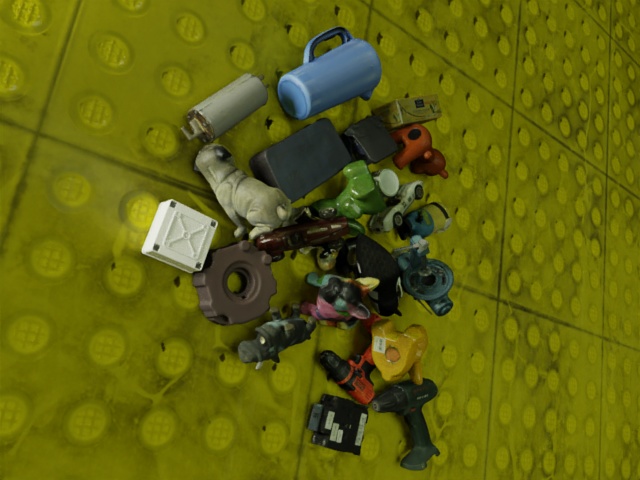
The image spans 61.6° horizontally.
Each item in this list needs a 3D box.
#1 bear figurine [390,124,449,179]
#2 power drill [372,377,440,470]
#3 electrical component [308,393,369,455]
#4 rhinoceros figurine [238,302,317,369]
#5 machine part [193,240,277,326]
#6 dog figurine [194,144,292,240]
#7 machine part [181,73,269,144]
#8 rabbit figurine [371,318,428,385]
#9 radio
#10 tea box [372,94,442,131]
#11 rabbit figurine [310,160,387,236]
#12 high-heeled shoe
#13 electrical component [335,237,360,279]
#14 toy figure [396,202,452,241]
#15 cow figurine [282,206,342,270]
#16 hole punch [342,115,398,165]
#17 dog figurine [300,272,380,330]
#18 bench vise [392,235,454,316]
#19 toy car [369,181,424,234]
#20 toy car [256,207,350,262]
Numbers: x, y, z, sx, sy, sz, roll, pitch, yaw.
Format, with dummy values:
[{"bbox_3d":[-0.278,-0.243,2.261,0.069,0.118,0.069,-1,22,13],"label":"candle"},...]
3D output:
[{"bbox_3d":[0.263,-0.223,1.451,0.195,0.132,0.120,46,17,-57],"label":"bear figurine"},{"bbox_3d":[0.217,0.450,1.323,0.232,0.086,0.207,-13,86,-47],"label":"power drill"},{"bbox_3d":[0.040,0.412,1.210,0.134,0.058,0.115,29,66,-31],"label":"electrical component"},{"bbox_3d":[-0.090,0.200,1.119,0.190,0.073,0.112,-15,136,-51],"label":"rhinoceros figurine"},{"bbox_3d":[-0.170,0.088,1.096,0.179,0.056,0.179,5,82,-36],"label":"machine part"},{"bbox_3d":[-0.154,-0.109,1.069,0.190,0.172,0.121,58,44,-25],"label":"dog figurine"},{"bbox_3d":[-0.189,-0.275,1.118,0.243,0.079,0.079,-46,111,-33],"label":"machine part"},{"bbox_3d":[0.207,0.257,1.257,0.173,0.122,0.162,-15,101,-57],"label":"rabbit figurine"},{"bbox_3d":[-0.042,-0.178,1.222,0.229,0.073,0.131,-38,106,-36],"label":"radio"},{"bbox_3d":[0.235,-0.338,1.438,0.169,0.098,0.068,-20,97,-39],"label":"tea box"},{"bbox_3d":[0.059,-0.084,1.256,0.159,0.170,0.121,54,15,-50],"label":"rabbit figurine"},{"bbox_3d":[0.125,0.078,1.244,0.086,0.145,0.248,-28,109,-9],"label":"high-heeled shoe"},{"bbox_3d":[0.078,0.055,1.294,0.075,0.048,0.119,-21,97,-37],"label":"electrical component"},{"bbox_3d":[0.283,-0.052,1.446,0.180,0.082,0.089,-12,93,-36],"label":"toy figure"},{"bbox_3d":[-0.001,-0.004,1.212,0.167,0.098,0.068,50,52,-21],"label":"cow figurine"},{"bbox_3d":[0.114,-0.239,1.347,0.142,0.092,0.115,-32,91,-33],"label":"hole punch"},{"bbox_3d":[0.063,0.134,1.166,0.191,0.219,0.108,29,71,-30],"label":"dog figurine"},{"bbox_3d":[0.244,0.064,1.303,0.129,0.224,0.240,-19,139,-1],"label":"bench vise"},{"bbox_3d":[0.200,-0.089,1.391,0.056,0.074,0.202,53,57,-20],"label":"toy car"},{"bbox_3d":[-0.038,-0.009,1.141,0.053,0.202,0.089,-80,158,-68],"label":"toy car"}]
